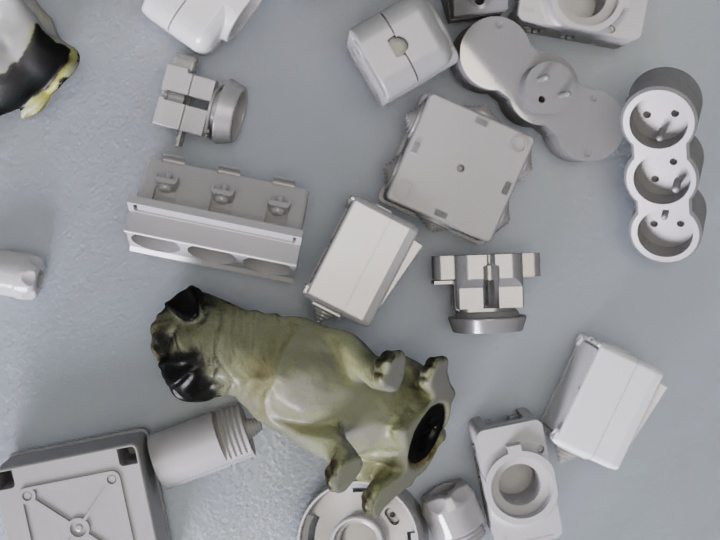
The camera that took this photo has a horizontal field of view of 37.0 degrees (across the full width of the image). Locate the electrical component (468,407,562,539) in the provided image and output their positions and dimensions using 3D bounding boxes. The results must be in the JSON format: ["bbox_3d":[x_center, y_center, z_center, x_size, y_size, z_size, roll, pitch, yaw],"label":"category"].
[{"bbox_3d":[0.116,0.155,0.802,0.050,0.055,0.089,-11,94,-1],"label":"electrical component"}]

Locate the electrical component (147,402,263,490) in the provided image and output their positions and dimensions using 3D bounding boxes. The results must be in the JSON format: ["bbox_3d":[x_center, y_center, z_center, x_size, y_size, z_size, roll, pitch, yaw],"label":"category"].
[{"bbox_3d":[-0.112,0.128,0.798,0.081,0.043,0.043,-21,94,-1],"label":"electrical component"}]

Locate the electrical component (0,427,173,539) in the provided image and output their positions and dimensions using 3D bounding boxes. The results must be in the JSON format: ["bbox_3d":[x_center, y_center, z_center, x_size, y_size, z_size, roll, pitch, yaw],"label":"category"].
[{"bbox_3d":[-0.201,0.182,0.792,0.109,0.056,0.108,-11,94,-1],"label":"electrical component"}]

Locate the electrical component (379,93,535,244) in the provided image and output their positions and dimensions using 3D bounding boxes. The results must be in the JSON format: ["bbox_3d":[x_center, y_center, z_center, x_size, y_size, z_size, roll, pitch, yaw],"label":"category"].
[{"bbox_3d":[0.071,-0.074,0.789,0.100,0.048,0.099,23,93,-4],"label":"electrical component"}]

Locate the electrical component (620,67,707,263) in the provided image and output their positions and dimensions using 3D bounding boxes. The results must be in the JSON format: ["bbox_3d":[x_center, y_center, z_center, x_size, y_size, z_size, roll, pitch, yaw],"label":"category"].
[{"bbox_3d":[0.224,-0.082,0.784,0.052,0.073,0.138,1,121,23],"label":"electrical component"}]

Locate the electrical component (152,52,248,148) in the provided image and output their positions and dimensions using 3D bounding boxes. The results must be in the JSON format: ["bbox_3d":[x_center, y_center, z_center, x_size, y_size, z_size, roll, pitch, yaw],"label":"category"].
[{"bbox_3d":[-0.114,-0.119,0.781,0.055,0.048,0.066,16,93,4],"label":"electrical component"}]

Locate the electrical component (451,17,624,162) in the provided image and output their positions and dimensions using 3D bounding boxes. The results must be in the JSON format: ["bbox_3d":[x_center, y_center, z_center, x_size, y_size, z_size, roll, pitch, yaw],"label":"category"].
[{"bbox_3d":[0.131,-0.129,0.770,0.138,0.074,0.052,35,90,-8],"label":"electrical component"}]

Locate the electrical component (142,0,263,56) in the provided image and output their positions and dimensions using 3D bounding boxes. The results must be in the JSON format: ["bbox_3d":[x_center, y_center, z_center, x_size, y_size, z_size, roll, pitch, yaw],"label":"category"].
[{"bbox_3d":[-0.103,-0.204,0.770,0.059,0.053,0.095,36,92,-4],"label":"electrical component"}]

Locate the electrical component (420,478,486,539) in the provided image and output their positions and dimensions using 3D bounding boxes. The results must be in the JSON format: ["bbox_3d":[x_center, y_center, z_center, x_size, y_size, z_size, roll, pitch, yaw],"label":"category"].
[{"bbox_3d":[0.074,0.192,0.810,0.043,0.043,0.062,-24,95,0],"label":"electrical component"}]

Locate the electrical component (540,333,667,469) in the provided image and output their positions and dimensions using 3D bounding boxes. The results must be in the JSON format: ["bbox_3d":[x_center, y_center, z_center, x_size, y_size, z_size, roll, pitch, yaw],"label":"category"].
[{"bbox_3d":[0.178,0.103,0.798,0.061,0.061,0.096,25,93,-4],"label":"electrical component"}]

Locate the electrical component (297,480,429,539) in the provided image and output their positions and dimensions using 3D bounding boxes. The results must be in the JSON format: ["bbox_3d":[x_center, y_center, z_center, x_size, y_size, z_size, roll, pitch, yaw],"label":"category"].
[{"bbox_3d":[0.002,0.203,0.809,0.099,0.064,0.099,-1,82,6],"label":"electrical component"}]

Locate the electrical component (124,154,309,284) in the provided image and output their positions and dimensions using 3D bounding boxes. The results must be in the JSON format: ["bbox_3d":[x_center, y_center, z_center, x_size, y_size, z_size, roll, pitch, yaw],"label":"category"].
[{"bbox_3d":[-0.101,-0.037,0.776,0.121,0.078,0.063,12,72,-3],"label":"electrical component"}]

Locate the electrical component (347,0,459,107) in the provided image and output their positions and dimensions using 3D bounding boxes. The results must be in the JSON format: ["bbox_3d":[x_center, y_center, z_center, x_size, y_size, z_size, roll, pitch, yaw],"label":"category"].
[{"bbox_3d":[0.030,-0.155,0.758,0.059,0.095,0.053,-30,94,0],"label":"electrical component"}]

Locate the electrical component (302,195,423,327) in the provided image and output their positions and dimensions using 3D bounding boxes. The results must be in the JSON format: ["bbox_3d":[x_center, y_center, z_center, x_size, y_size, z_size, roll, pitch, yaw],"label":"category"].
[{"bbox_3d":[0.000,0.000,0.784,0.061,0.061,0.096,27,93,-4],"label":"electrical component"}]

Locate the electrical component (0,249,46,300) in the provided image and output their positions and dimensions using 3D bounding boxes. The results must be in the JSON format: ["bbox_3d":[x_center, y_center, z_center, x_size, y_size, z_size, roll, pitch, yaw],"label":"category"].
[{"bbox_3d":[-0.265,0.001,0.788,0.061,0.035,0.035,10,93,-1],"label":"electrical component"}]

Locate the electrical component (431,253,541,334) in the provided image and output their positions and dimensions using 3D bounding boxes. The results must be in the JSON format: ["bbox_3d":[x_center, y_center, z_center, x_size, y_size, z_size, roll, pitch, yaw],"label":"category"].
[{"bbox_3d":[0.093,0.017,0.792,0.078,0.058,0.057,-2,91,-2],"label":"electrical component"}]

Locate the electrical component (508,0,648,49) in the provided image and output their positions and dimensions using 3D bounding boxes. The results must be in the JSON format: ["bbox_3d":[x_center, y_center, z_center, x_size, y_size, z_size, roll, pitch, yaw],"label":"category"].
[{"bbox_3d":[0.159,-0.195,0.780,0.089,0.055,0.050,10,93,-3],"label":"electrical component"}]
